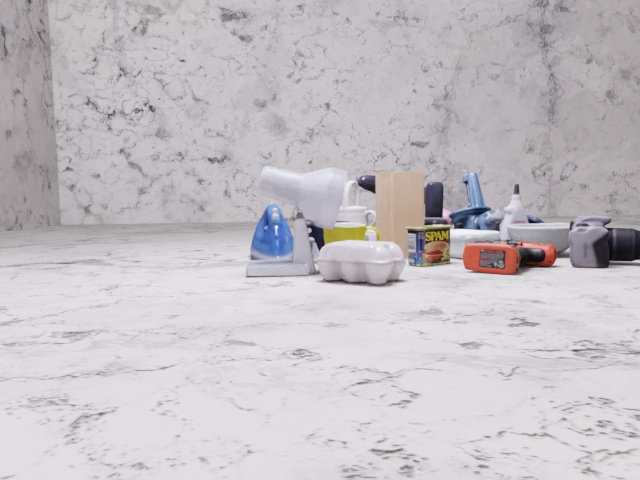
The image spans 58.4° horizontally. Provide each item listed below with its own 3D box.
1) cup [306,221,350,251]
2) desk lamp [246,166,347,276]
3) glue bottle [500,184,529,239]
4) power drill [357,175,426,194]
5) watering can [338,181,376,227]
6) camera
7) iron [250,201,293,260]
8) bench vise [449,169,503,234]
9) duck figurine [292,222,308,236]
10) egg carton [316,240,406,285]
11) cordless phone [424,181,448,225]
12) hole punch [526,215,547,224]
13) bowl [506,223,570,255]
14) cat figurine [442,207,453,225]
[{"bbox_3d":[0.012,0.005,1.306,0.117,0.095,0.092,0,5,11],"label":"cup"},{"bbox_3d":[-0.045,-0.040,1.132,0.203,0.213,0.118,-2,5,-4],"label":"desk lamp"},{"bbox_3d":[0.502,-0.058,1.468,0.078,0.173,0.037,-3,5,-19],"label":"glue bottle"},{"bbox_3d":[0.217,-0.087,1.683,0.230,0.208,0.075,-3,5,-21],"label":"power drill"},{"bbox_3d":[0.084,-0.076,1.677,0.172,0.194,0.101,0,5,9],"label":"watering can"},{"bbox_3d":[0.585,0.001,1.173,0.136,0.101,0.143,1,5,25],"label":"camera"},{"bbox_3d":[-0.110,-0.023,1.389,0.119,0.141,0.258,-2,5,-8],"label":"iron"},{"bbox_3d":[0.456,-0.093,1.634,0.122,0.220,0.206,-5,6,-36],"label":"bench vise"},{"bbox_3d":[-0.059,-0.029,1.797,0.077,0.086,0.104,-1,5,3],"label":"duck figurine"},{"bbox_3d":[0.074,0.039,1.028,0.149,0.069,0.107,2,6,32],"label":"egg carton"},{"bbox_3d":[0.284,-0.070,1.609,0.147,0.185,0.094,-2,5,-8],"label":"cordless phone"},{"bbox_3d":[0.575,-0.025,1.553,0.101,0.091,0.108,-4,5,-28],"label":"hole punch"},{"bbox_3d":[0.530,0.000,1.363,0.167,0.075,0.167,-1,5,0],"label":"bowl"},{"bbox_3d":[0.362,-0.051,1.769,0.127,0.118,0.067,2,6,35],"label":"cat figurine"}]
